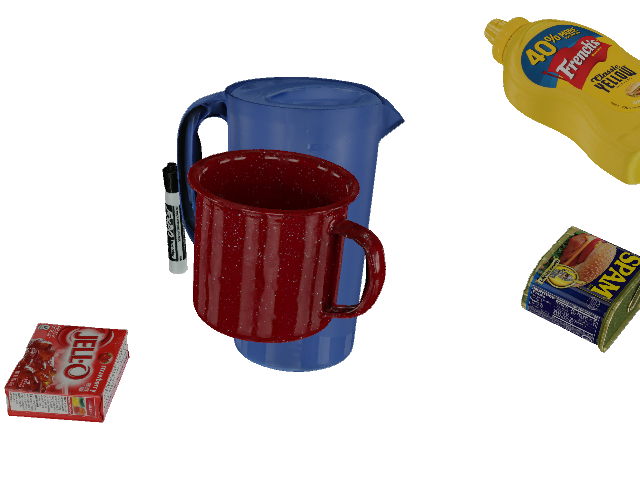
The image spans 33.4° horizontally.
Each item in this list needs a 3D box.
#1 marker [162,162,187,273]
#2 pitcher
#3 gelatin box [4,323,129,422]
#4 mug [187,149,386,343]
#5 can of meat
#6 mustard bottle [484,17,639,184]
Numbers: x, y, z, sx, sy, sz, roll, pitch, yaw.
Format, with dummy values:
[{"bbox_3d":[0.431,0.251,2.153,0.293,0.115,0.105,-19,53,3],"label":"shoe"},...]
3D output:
[{"bbox_3d":[-0.147,-0.022,1.080,0.020,0.121,0.020,0,29,0],"label":"marker"},{"bbox_3d":[-0.029,-0.016,0.919,0.149,0.243,0.144,20,25,39],"label":"pitcher"},{"bbox_3d":[-0.192,0.100,0.820,0.073,0.030,0.089,4,30,3],"label":"gelatin box"},{"bbox_3d":[-0.018,0.006,0.583,0.117,0.081,0.093,17,26,23],"label":"mug"},{"bbox_3d":[0.242,0.041,0.962,0.084,0.057,0.101,27,47,27],"label":"can of meat"},{"bbox_3d":[0.201,-0.123,0.830,0.096,0.058,0.192,-34,53,-20],"label":"mustard bottle"}]
